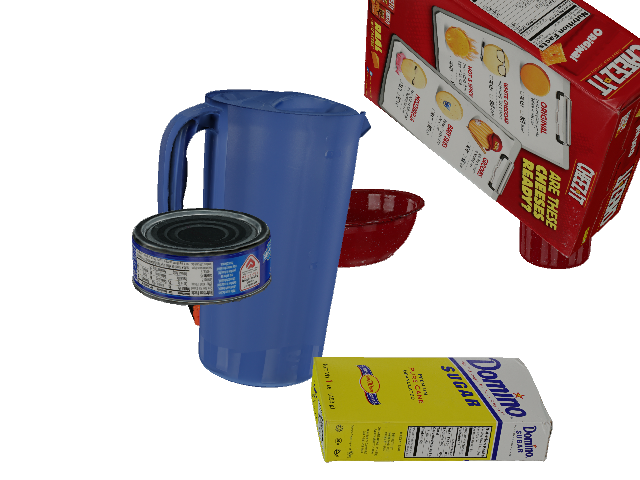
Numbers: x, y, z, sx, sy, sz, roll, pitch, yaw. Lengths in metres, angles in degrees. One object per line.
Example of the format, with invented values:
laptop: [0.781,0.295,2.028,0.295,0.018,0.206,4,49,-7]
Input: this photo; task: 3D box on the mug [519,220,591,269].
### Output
mug: [0.281,-0.023,1.242,0.093,0.081,0.117,20,33,40]

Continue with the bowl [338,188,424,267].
bowl: [0.028,-0.011,1.093,0.162,0.055,0.162,-4,14,1]

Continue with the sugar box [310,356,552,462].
sugar box: [0.084,0.132,0.845,0.176,0.048,0.093,-2,27,-6]

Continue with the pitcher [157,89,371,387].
pitcher: [-0.050,-0.004,0.901,0.149,0.243,0.145,9,14,10]

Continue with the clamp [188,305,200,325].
clamp: [-0.103,0.034,1.252,0.120,0.039,0.171,-2,40,10]

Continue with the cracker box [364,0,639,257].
cracker box: [0.128,-0.113,0.752,0.072,0.214,0.164,-39,-26,-22]

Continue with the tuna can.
tuna can: [-0.073,0.008,0.653,0.086,0.034,0.086,1,20,-1]
